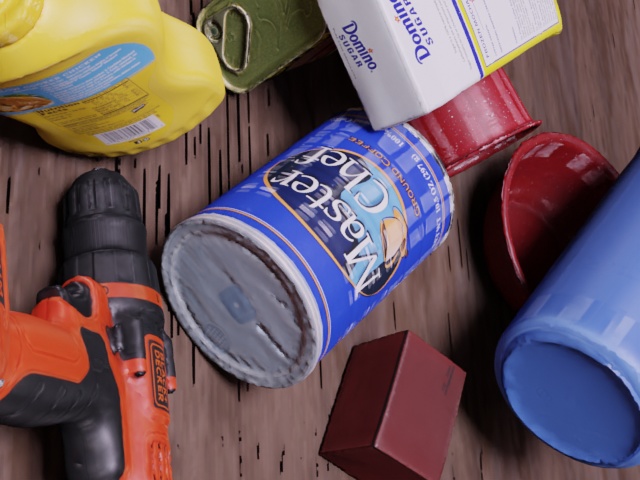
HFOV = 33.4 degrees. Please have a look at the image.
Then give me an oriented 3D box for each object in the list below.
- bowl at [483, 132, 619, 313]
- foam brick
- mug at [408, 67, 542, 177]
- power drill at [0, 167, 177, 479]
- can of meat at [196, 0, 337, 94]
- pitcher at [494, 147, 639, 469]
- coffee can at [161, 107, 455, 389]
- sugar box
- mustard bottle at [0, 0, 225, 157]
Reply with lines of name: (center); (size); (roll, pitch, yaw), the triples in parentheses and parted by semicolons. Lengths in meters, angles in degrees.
bowl: (0.168, 0.007, 0.761); (0.161, 0.055, 0.162); (15, 64, -34)
foam brick: (0.044, 0.102, 0.626); (0.053, 0.051, 0.078); (37, 54, -24)
mug: (0.091, -0.091, 0.724); (0.081, 0.093, 0.117); (62, 17, 4)
power drill: (-0.120, 0.024, 0.462); (0.187, 0.057, 0.184); (49, 27, -63)
can of meat: (-0.011, -0.139, 0.643); (0.083, 0.102, 0.057); (-31, 92, -44)
pitcher: (0.216, 0.037, 0.676); (0.149, 0.145, 0.242); (46, 54, 3)
coffee can: (-0.004, 0.001, 0.592); (0.140, 0.103, 0.103); (-40, 100, -41)
sugar box: (0.074, -0.137, 0.624); (0.175, 0.048, 0.093); (-33, 103, -43)
mustard bottle: (-0.114, -0.086, 0.479); (0.191, 0.096, 0.058); (32, 43, -77)
